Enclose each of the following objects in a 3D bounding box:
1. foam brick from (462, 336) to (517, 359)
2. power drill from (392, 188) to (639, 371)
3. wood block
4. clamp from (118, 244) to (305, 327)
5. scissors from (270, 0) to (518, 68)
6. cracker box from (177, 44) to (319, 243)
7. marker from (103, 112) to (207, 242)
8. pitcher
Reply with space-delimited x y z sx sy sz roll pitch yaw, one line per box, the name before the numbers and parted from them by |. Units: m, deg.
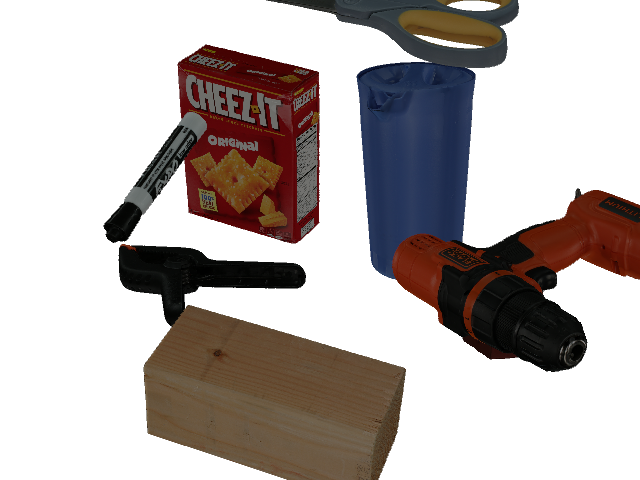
foam brick | 0.167 0.063 0.981 0.051 0.078 0.053 -6 18 -23
power drill | 0.171 0.023 0.768 0.187 0.057 0.185 -15 28 -27
wood block | -0.039 0.140 0.929 0.206 0.090 0.090 15 40 15
clamp | -0.143 0.038 1.067 0.210 0.036 0.164 11 21 37
scissors | 0.037 -0.154 0.680 0.202 0.016 0.096 26 48 31
cracker box | -0.087 -0.115 1.310 0.164 0.214 0.072 17 38 24
marker | -0.117 -0.045 0.757 0.020 0.121 0.020 20 -35 14
pitcher | 0.118 -0.084 1.246 0.149 0.243 0.145 -5 23 -7
